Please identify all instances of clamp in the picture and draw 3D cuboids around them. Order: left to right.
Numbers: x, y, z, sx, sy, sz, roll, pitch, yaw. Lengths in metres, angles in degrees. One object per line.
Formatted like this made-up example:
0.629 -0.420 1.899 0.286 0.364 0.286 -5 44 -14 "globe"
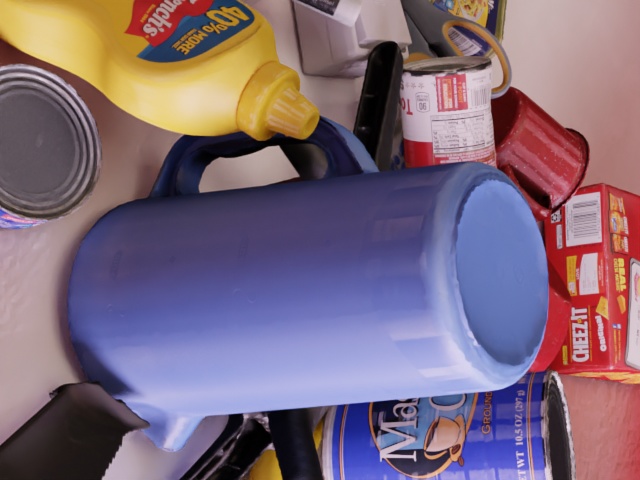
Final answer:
-0.037 0.113 0.639 0.039 0.120 0.171 61 24 -22 "clamp"
0.026 -0.034 0.689 0.164 0.036 0.210 -25 100 -49 "clamp"

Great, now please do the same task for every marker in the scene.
-0.030 -0.176 0.717 0.121 0.020 0.020 22 62 -9 "marker"

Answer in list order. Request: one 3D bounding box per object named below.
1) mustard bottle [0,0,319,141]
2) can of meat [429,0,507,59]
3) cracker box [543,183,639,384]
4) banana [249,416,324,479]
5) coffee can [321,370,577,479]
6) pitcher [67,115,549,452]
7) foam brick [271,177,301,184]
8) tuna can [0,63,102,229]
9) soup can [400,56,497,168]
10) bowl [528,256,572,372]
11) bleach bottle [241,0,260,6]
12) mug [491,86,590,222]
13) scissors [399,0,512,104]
-0.082 -0.105 0.573 0.192 0.058 0.096 32 45 18 "mustard bottle"
0.105 -0.202 0.871 0.083 0.058 0.102 27 62 -37 "can of meat"
0.294 0.049 0.996 0.213 0.072 0.164 12 74 -45 "cracker box"
-0.016 0.167 0.658 0.069 0.037 0.197 28 51 -21 "banana"
0.084 0.138 0.676 0.102 0.140 0.103 -7 90 -70 "coffee can"
-0.009 0.018 0.567 0.144 0.243 0.149 -49 121 -44 "pitcher"
-0.005 0.001 0.716 0.052 0.051 0.078 11 73 -46 "foam brick"
-0.163 -0.049 0.577 0.085 0.034 0.086 13 72 -44 "tuna can"
0.093 -0.076 0.763 0.068 0.069 0.102 -23 114 -46 "soup can"
0.138 0.027 0.795 0.162 0.055 0.162 45 18 -19 "bowl"
-0.020 -0.190 0.598 0.102 0.251 0.068 53 49 -23 "bleach bottle"
0.159 -0.064 0.865 0.081 0.093 0.117 33 37 -30 "mug"
0.057 -0.170 0.811 0.202 0.016 0.096 44 91 6 "scissors"
